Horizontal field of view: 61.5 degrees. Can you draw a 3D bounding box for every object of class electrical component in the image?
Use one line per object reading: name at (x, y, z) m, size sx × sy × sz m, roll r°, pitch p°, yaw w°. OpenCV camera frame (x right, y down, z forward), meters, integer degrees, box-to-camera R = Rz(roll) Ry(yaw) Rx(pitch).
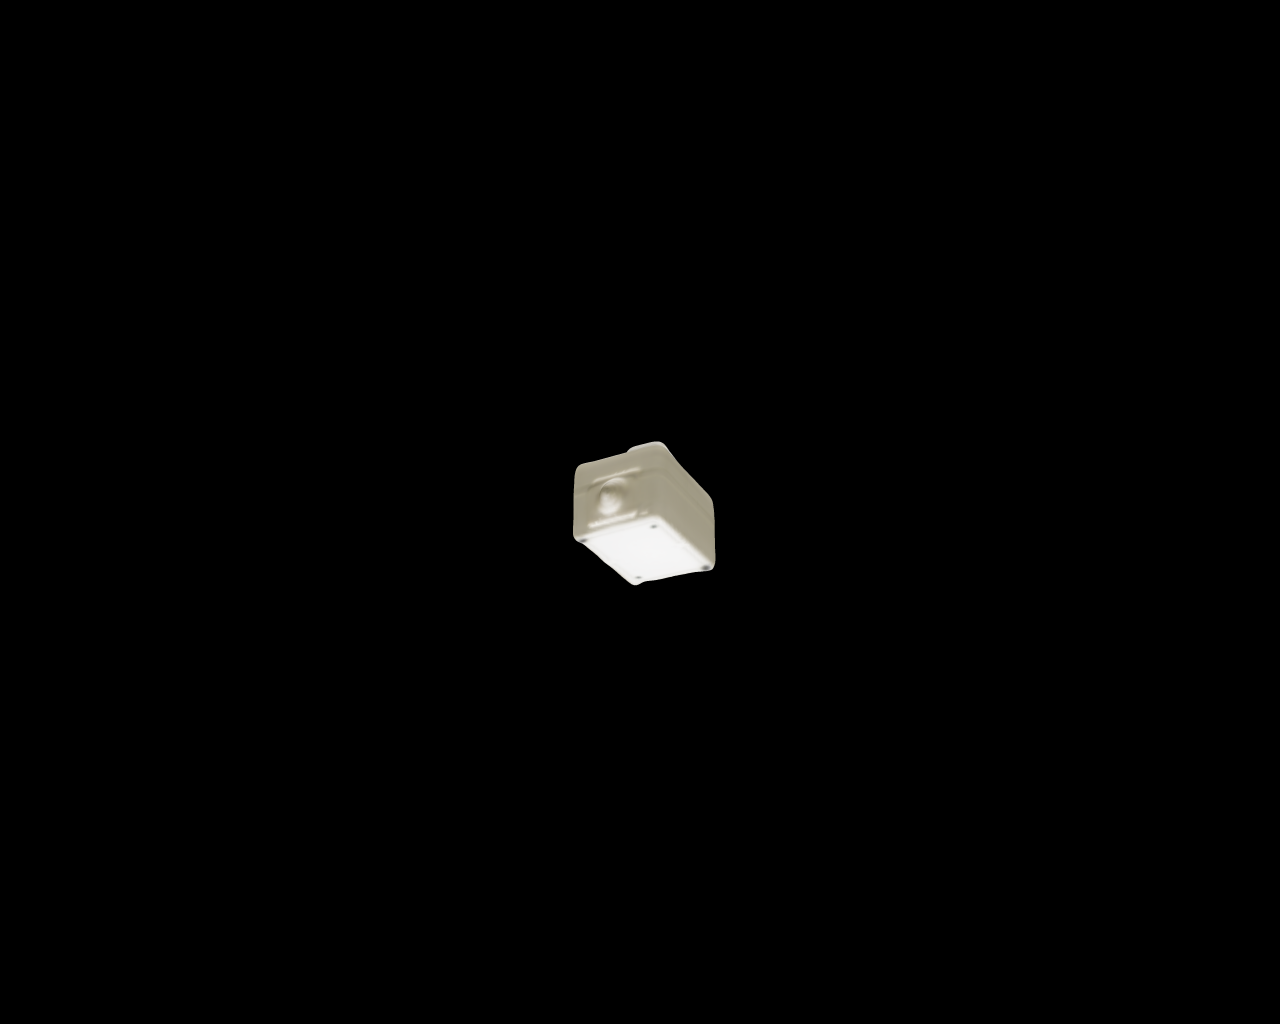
electrical component at (0.001, -0.003, 0.650) m, size 0.061 × 0.061 × 0.096 m, roll -14°, pitch -32°, yaw 24°
